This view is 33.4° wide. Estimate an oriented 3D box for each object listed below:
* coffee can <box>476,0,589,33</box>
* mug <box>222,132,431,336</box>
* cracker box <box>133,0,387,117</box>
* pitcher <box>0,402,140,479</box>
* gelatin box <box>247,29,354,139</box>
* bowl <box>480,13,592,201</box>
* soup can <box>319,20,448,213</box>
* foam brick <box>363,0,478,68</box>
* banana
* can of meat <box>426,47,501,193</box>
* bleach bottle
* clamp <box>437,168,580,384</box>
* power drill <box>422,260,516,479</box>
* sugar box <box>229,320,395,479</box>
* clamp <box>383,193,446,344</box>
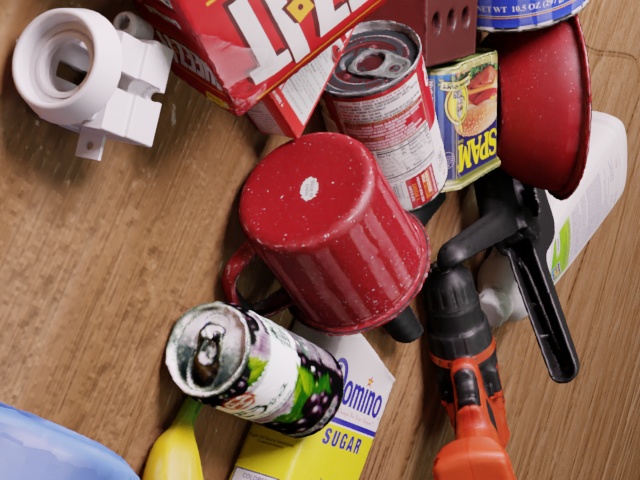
[{"bbox_3d":[0.129,-0.226,0.722,0.102,0.103,0.140,-49,139,-41],"label":"coffee can"},{"bbox_3d":[-0.004,0.001,0.596,0.117,0.093,0.081,-34,138,0],"label":"mug"},{"bbox_3d":[-0.026,-0.182,0.441,0.164,0.072,0.213,-39,138,-11],"label":"cracker box"},{"bbox_3d":[-0.159,0.171,0.352,0.149,0.145,0.242,67,39,-62],"label":"pitcher"},{"bbox_3d":[-0.019,-0.112,0.579,0.089,0.030,0.073,-65,146,-21],"label":"gelatin box"},{"bbox_3d":[0.154,-0.108,0.809,0.162,0.055,0.162,175,-90,-86],"label":"bowl"},{"bbox_3d":[0.037,-0.072,0.650,0.068,0.069,0.102,-57,145,-33],"label":"soup can"},{"bbox_3d":[0.062,-0.142,0.686,0.078,0.051,0.053,-27,122,-54],"label":"foam brick"},{"bbox_3d":[-0.050,0.182,0.560,0.069,0.037,0.198,-23,94,-35],"label":"banana"},{"bbox_3d":[0.086,-0.086,0.743,0.101,0.058,0.084,-28,121,-54],"label":"can of meat"},{"bbox_3d":[0.204,-0.014,0.965,0.250,0.068,0.102,-46,137,-40],"label":"bleach bottle"},{"bbox_3d":[0.160,0.003,0.854,0.164,0.036,0.209,48,36,-23],"label":"clamp"},{"bbox_3d":[0.112,0.128,0.792,0.187,0.057,0.184,-80,155,-60],"label":"power drill"},{"bbox_3d":[-0.011,0.143,0.662,0.176,0.048,0.093,-65,148,-20],"label":"sugar box"},{"bbox_3d":[0.038,0.028,0.718,0.171,0.039,0.120,-20,113,-56],"label":"clamp"}]
